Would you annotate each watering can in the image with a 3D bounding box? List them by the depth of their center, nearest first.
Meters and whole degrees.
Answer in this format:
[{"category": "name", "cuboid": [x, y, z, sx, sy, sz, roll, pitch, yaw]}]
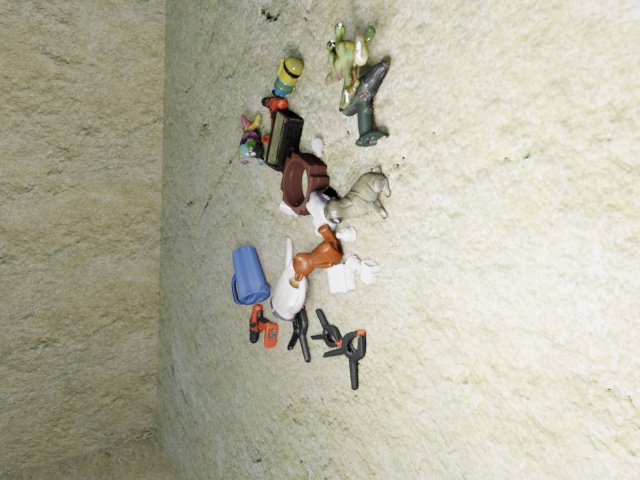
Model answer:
[{"category": "watering can", "cuboid": [-0.116, 0.160, 1.946, 0.104, 0.220, 0.355, 13, 30, -21]}]

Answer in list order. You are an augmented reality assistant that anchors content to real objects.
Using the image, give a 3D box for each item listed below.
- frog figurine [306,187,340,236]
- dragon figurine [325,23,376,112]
[{"category": "frog figurine", "cuboid": [0.005, -0.088, 1.753, 0.139, 0.157, 0.123, 39, 25, 24]}, {"category": "dragon figurine", "cuboid": [0.071, -0.506, 1.573, 0.122, 0.247, 0.404, 12, -21, -11]}]
